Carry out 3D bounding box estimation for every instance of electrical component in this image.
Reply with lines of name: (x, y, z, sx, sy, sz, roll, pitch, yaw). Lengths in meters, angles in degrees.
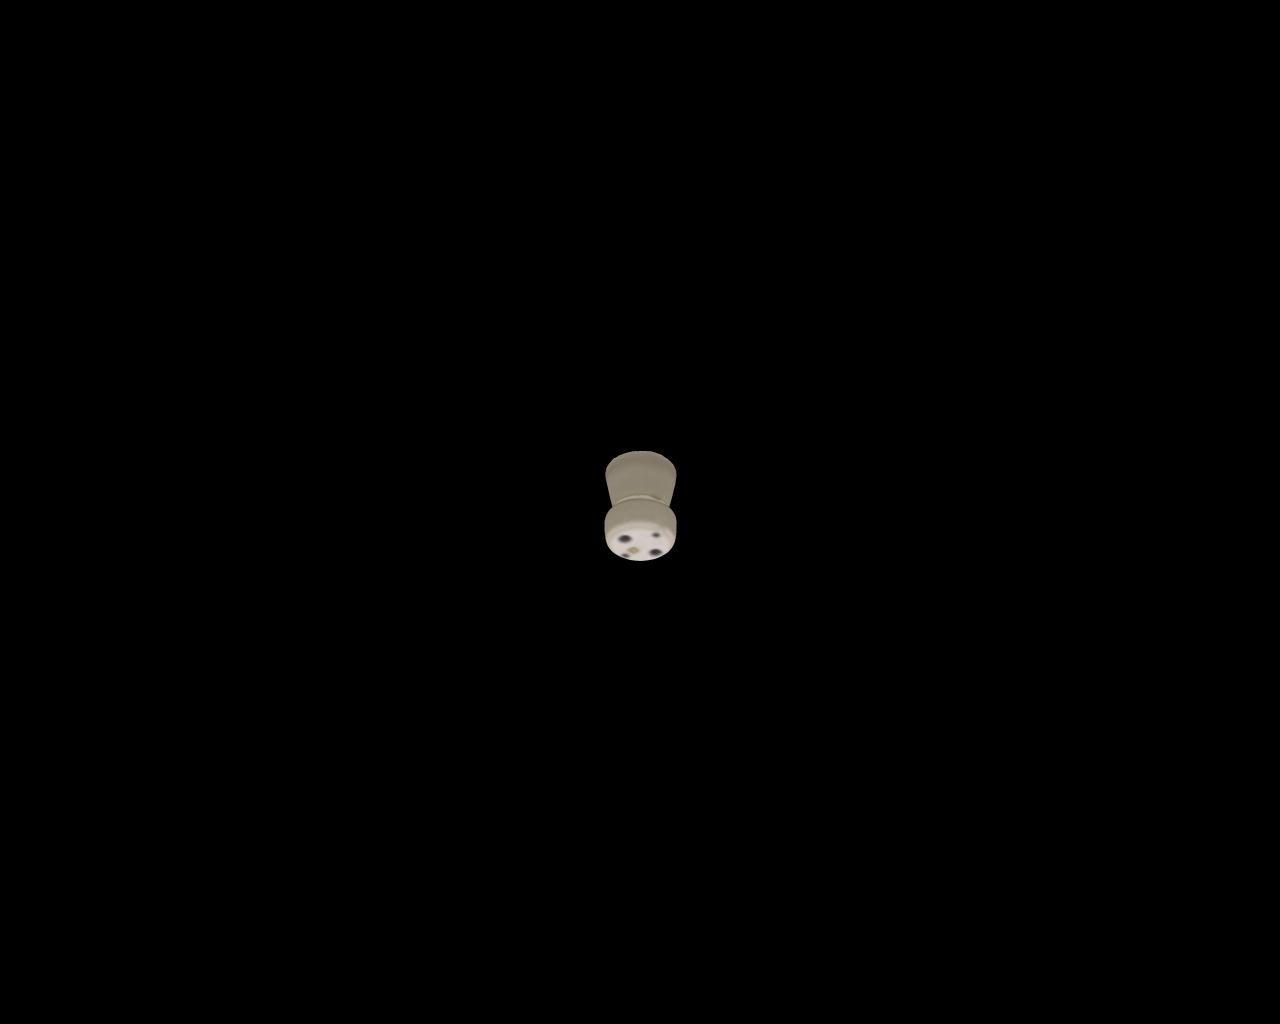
electrical component: (0.001, -0.003, 0.650, 0.045, 0.055, 0.044, 0, -34, 0)
